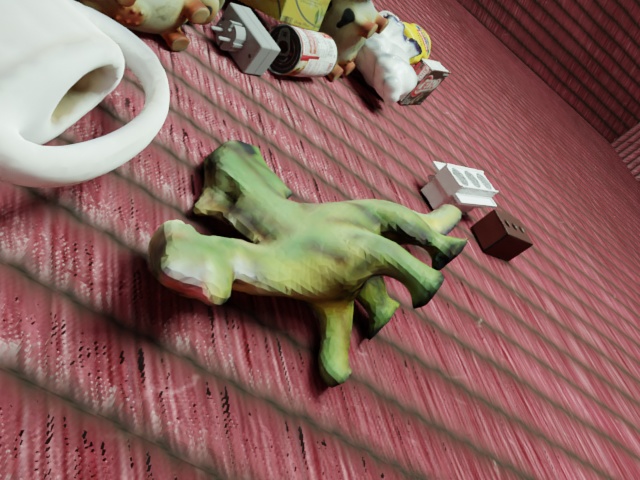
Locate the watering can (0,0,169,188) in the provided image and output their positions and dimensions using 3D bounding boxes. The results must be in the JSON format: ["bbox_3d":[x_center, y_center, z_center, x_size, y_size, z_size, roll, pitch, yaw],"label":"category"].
[{"bbox_3d":[-0.231,-0.107,0.310,0.102,0.223,0.355,-46,9,32],"label":"watering can"}]

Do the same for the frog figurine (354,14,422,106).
[{"bbox_3d":[0.115,-0.296,0.910,0.122,0.162,0.135,2,-24,20],"label":"frog figurine"}]

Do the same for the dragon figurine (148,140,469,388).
[{"bbox_3d":[0.001,-0.025,0.490,0.243,0.120,0.416,40,31,6],"label":"dragon figurine"}]
